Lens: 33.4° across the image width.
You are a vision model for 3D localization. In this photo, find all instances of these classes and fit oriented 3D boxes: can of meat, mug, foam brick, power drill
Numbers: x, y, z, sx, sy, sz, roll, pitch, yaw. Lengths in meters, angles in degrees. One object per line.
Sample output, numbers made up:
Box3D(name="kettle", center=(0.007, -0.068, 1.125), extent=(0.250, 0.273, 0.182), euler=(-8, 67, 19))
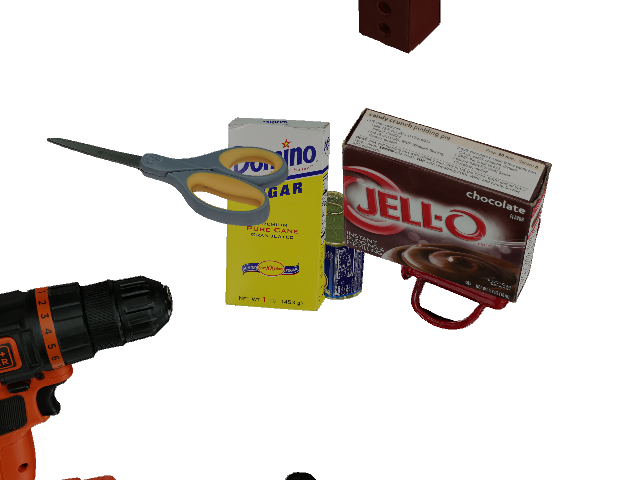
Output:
Box3D(name="can of meat", center=(0.012, 0.006, 1.208), extent=(0.057, 0.084, 0.102), euler=(-11, 38, -18))
Box3D(name="mug", center=(0.113, 0.013, 0.823), extent=(0.081, 0.117, 0.093), euler=(23, -9, 16))
Box3D(name="foam brick", center=(0.065, -0.204, 0.878), extent=(0.053, 0.051, 0.078), euler=(27, -33, 24))
Box3D(name="power drill", center=(-0.177, 0.118, 0.703), extent=(0.184, 0.188, 0.057), euler=(-12, 25, -8))

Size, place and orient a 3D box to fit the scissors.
Box3D(name="scissors", center=(-0.111, -0.064, 0.833), extent=(0.202, 0.016, 0.096), euler=(26, 45, 29))

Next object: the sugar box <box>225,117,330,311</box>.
Box3D(name="sugar box", center=(-0.041, -0.025, 1.009), extent=(0.093, 0.176, 0.048), euler=(3, 15, 8))

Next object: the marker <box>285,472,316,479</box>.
Box3D(name="marker", center=(-0.030, 0.127, 0.420), extent=(0.020, 0.020, 0.121), euler=(0, 19, 26))

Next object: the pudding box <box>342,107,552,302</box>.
Box3D(name="pudding box", center=(0.069, -0.020, 0.610), extent=(0.113, 0.039, 0.090), euler=(17, -35, 15))
